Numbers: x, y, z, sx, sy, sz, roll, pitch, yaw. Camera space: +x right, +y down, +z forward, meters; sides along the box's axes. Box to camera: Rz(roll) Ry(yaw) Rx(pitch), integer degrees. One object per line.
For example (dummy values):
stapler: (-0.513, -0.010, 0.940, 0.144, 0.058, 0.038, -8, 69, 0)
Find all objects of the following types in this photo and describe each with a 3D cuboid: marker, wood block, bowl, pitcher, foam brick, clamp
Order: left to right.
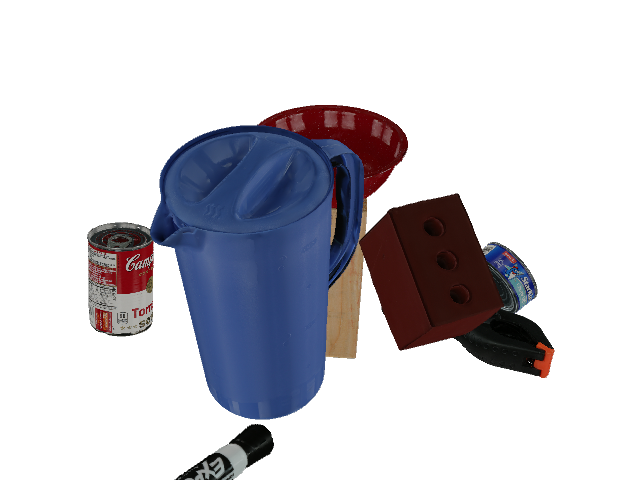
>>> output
marker: (-0.061, 0.122, 0.533, 0.020, 0.020, 0.120, 0, 15, 32)
pitcher: (-0.044, 0.031, 0.890, 0.149, 0.243, 0.145, 4, 43, 7)
bowl: (0.007, -0.079, 1.087, 0.162, 0.055, 0.162, 0, 34, 0)
wood block: (0.009, 0.039, 1.388, 0.090, 0.206, 0.091, 3, 23, 0)
foam brick: (0.067, 0.020, 0.655, 0.052, 0.078, 0.051, -13, -16, -26)
clamp: (0.158, 0.078, 1.033, 0.172, 0.039, 0.120, 27, 38, 31)

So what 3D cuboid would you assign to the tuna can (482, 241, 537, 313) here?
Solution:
tuna can: (0.218, 0.046, 1.285, 0.033, 0.086, 0.086, -37, 12, -16)

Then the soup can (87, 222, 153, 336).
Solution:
soup can: (-0.209, 0.041, 1.117, 0.068, 0.102, 0.068, 3, 23, -2)
